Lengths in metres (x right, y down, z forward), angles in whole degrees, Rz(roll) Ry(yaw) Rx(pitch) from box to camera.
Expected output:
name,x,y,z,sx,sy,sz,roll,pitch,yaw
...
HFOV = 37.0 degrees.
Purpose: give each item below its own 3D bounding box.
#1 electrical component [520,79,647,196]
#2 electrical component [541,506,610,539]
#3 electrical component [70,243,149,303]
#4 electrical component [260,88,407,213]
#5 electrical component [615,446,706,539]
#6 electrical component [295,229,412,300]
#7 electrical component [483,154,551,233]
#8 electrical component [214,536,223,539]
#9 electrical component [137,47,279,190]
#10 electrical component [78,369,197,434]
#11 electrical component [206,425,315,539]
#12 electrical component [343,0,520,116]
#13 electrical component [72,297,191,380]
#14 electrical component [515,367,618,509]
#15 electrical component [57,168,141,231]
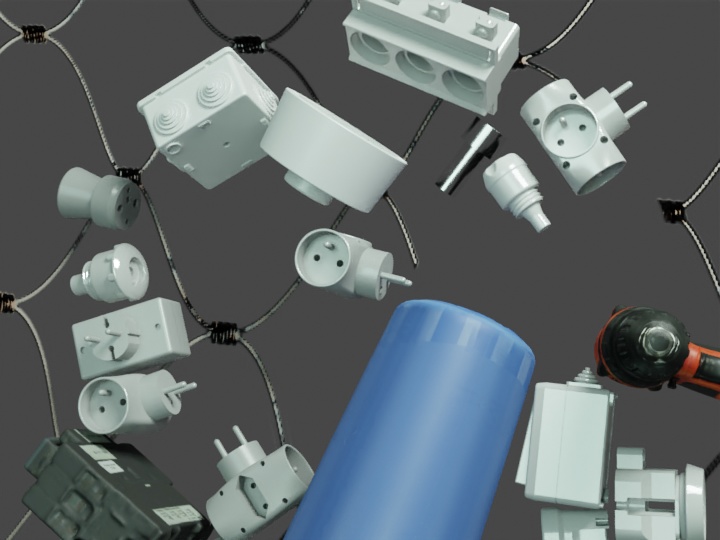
name,x,y,z,sx,sy,sz,roll,pitch,yaw
electrical component,0.172,-0.108,0.795,0.079,0.044,0.077,-34,74,9
electrical component,0.153,0.187,0.761,0.046,0.040,0.040,-5,81,10
electrical component,-0.210,0.007,0.892,0.062,0.048,0.048,-14,78,21
electrical component,-0.025,-0.084,0.820,0.108,0.108,0.060,35,99,18
electrical component,0.207,0.162,0.739,0.057,0.058,0.078,-1,81,19
electrical component,0.000,0.000,0.813,0.079,0.077,0.044,14,86,18
electrical component,0.121,-0.055,0.808,0.035,0.035,0.061,-36,76,9
electrical component,-0.104,0.239,0.826,0.045,0.045,0.055,-42,73,7
electrical component,-0.113,-0.116,0.853,0.100,0.100,0.048,-30,62,10
electrical component,-0.168,0.102,0.848,0.079,0.077,0.043,-20,77,13
electrical component,-0.085,0.159,0.832,0.077,0.043,0.079,-37,74,9
electrical component,0.057,-0.176,0.828,0.121,0.078,0.063,26,68,18
electrical component,-0.192,0.055,0.862,0.083,0.076,0.047,-17,78,13
electrical component,0.147,0.116,0.760,0.061,0.062,0.096,5,83,17
electrical component,-0.219,-0.059,0.903,0.055,0.045,0.045,13,86,18
